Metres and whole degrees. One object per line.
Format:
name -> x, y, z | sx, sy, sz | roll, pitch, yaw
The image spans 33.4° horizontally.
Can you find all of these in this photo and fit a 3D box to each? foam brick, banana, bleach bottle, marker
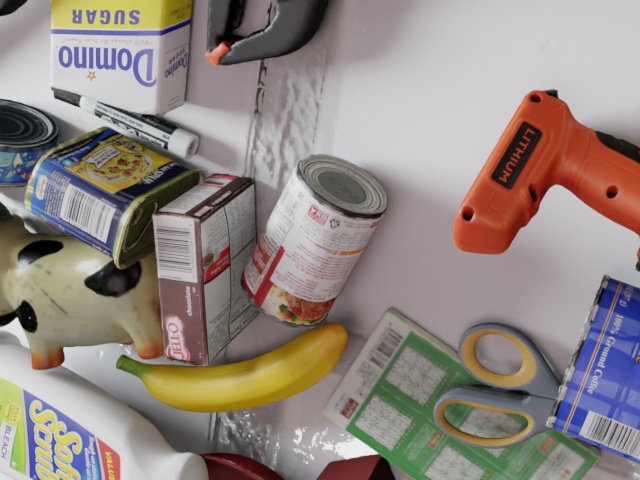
foam brick -> 0.033, 0.210, 0.810 | 0.051, 0.052, 0.078 | -17, 105, 29
banana -> -0.058, 0.101, 0.802 | 0.198, 0.037, 0.069 | -12, 145, 25
bleach bottle -> -0.176, 0.157, 0.825 | 0.251, 0.068, 0.102 | 19, 100, 23
marker -> -0.145, -0.091, 0.781 | 0.121, 0.020, 0.020 | 25, 120, 13

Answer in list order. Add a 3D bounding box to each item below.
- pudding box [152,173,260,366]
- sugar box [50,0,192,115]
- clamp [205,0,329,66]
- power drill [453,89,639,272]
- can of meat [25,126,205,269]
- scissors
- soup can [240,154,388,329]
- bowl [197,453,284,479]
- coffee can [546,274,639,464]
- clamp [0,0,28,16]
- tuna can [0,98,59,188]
pudding box -> -0.078, 0.020, 0.756 | 0.039, 0.090, 0.113 | 9, 114, 19
sugar box -> -0.134, -0.179, 0.722 | 0.093, 0.048, 0.176 | 17, 116, 18
clamp -> -0.010, -0.168, 0.675 | 0.120, 0.039, 0.172 | 42, 126, 10
power drill -> 0.174, 0.008, 0.603 | 0.188, 0.184, 0.057 | 26, 160, 16
can of meat -> -0.145, -0.034, 0.759 | 0.084, 0.102, 0.057 | 28, 119, 14
scissors -> 0.176, 0.102, 0.717 | 0.202, 0.016, 0.096 | -3, 97, 15
soup can -> -0.005, 0.001, 0.728 | 0.068, 0.068, 0.102 | 33, 121, 8
bowl -> -0.068, 0.230, 0.863 | 0.162, 0.055, 0.162 | 10, 115, 21
coffee can -> 0.221, 0.093, 0.643 | 0.140, 0.102, 0.103 | 21, 119, 15
clamp -> -0.260, -0.211, 0.752 | 0.210, 0.036, 0.164 | -6, 109, 42
tuna can -> -0.238, -0.074, 0.792 | 0.086, 0.086, 0.034 | 24, 118, 14
